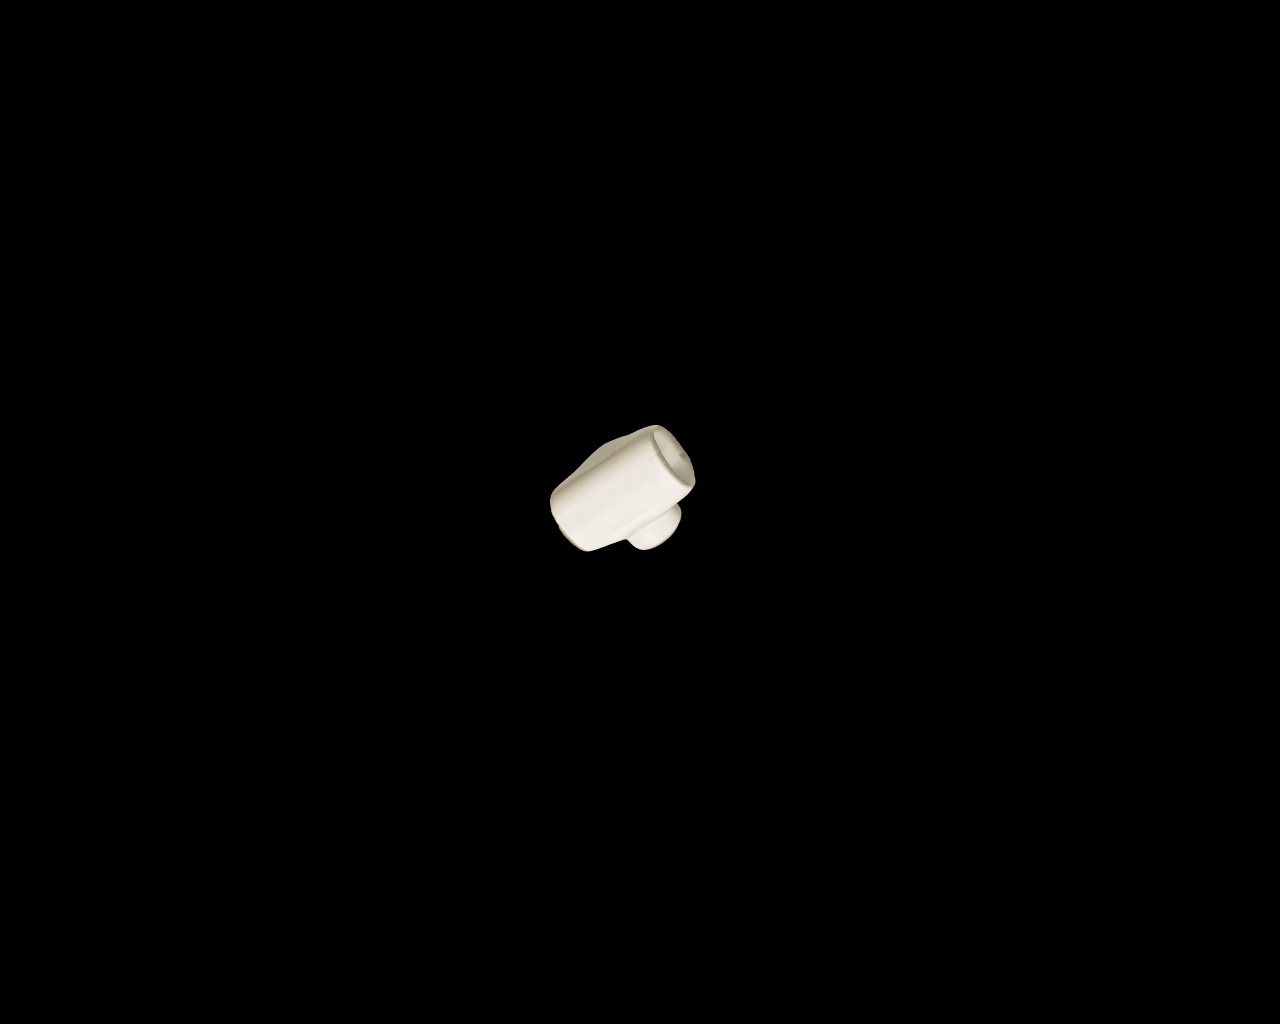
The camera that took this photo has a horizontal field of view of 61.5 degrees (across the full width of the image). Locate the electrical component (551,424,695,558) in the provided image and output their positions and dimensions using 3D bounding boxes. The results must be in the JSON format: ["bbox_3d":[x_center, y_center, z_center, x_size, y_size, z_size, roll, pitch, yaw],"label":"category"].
[{"bbox_3d":[0.001,-0.003,0.650,0.077,0.079,0.043,-33,29,21],"label":"electrical component"}]
